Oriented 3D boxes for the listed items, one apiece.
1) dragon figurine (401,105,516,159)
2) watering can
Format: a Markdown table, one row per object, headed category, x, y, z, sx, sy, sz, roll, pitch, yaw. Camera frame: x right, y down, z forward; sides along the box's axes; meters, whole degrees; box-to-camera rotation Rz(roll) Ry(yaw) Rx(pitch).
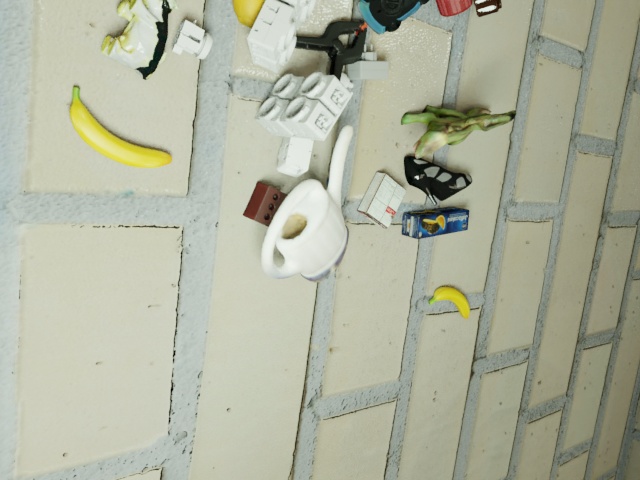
| category | x | y | z | sx | sy | sz | roll | pitch | yaw |
| --- | --- | --- | --- | --- | --- | --- | --- | --- | --- |
| dragon figurine | 0.358 | -0.277 | 1.243 | 0.414 | 0.244 | 0.120 | -25 | 111 | -28 |
| watering can | 0.003 | -0.054 | 1.079 | 0.352 | 0.105 | 0.220 | -56 | 145 | -17 |
